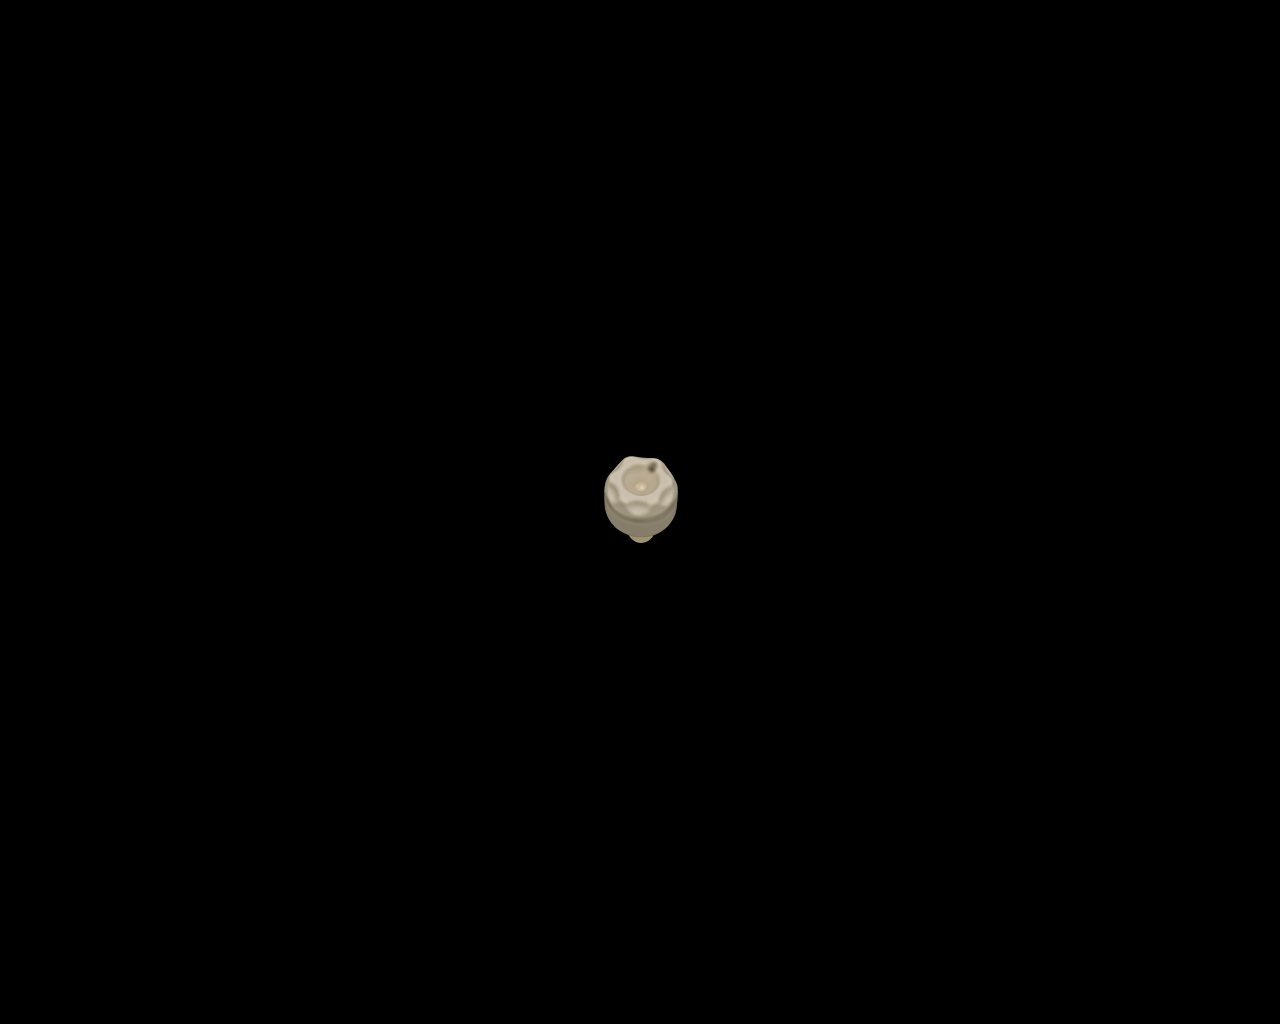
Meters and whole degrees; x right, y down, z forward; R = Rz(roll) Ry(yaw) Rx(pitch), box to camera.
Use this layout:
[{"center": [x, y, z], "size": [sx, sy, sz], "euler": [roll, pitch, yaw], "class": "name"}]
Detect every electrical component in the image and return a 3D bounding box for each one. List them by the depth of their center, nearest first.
[{"center": [0.001, -0.003, 0.650], "size": [0.043, 0.043, 0.062], "euler": [0, -34, 0], "class": "electrical component"}]
